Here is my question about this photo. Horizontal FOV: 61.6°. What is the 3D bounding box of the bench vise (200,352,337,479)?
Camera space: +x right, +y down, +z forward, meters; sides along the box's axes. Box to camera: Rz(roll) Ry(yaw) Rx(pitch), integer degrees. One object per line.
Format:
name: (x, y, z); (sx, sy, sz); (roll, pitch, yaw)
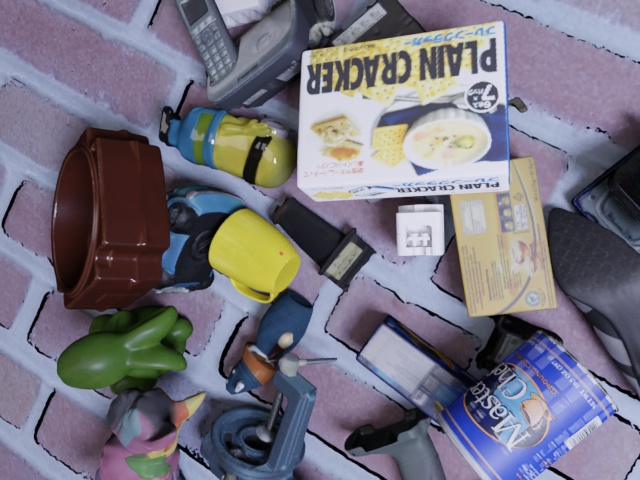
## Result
bench vise: (-0.048, 0.255, 0.644); (0.224, 0.129, 0.240); (31, 112, 41)

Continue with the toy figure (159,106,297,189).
toy figure: (-0.117, -0.122, 0.694); (0.180, 0.082, 0.089); (11, 113, 7)

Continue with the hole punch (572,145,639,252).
hole punch: (0.355, -0.042, 0.576); (0.116, 0.092, 0.142); (-36, 78, -15)

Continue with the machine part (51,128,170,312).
machine part: (-0.271, -0.022, 0.675); (0.201, 0.087, 0.201); (-29, 64, 46)

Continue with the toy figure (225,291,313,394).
toy figure: (-0.066, 0.139, 0.693); (0.058, 0.064, 0.154); (34, 98, 2)

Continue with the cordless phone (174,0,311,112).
cordless phone: (-0.097, -0.263, 0.646); (0.147, 0.089, 0.184); (-28, 88, 30)

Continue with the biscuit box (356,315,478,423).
biscuit box: (0.143, 0.174, 0.638); (0.203, 0.063, 0.059); (36, 99, 11)

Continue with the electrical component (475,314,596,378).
electrical component: (0.248, 0.136, 0.617); (0.119, 0.048, 0.074); (20, 96, 13)

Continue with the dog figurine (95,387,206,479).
dog figurine: (-0.205, 0.282, 0.677); (0.191, 0.108, 0.219); (45, 118, -1)

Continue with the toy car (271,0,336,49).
toy car: (-0.028, -0.342, 0.678); (0.074, 0.056, 0.201); (-9, 92, 21)

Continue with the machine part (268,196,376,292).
machine part: (-0.001, -0.002, 0.687); (0.139, 0.039, 0.084); (36, 108, 9)

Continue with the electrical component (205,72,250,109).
electrical component: (-0.123, -0.216, 0.723); (0.063, 0.021, 0.094); (-21, 86, 14)

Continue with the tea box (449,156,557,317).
tea box: (0.205, -0.003, 0.615); (0.098, 0.068, 0.169); (-7, 90, 15)

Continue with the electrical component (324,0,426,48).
electrical component: (0.081, -0.210, 0.651); (0.115, 0.058, 0.134); (-36, 82, 15)

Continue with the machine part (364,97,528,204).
machine part: (0.119, -0.109, 0.633); (0.243, 0.079, 0.079); (-24, 85, 14)

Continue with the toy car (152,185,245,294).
toy car: (-0.177, -0.011, 0.709); (0.103, 0.109, 0.161); (43, 114, 35)

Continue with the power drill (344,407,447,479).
power drill: (0.106, 0.322, 0.643); (0.232, 0.086, 0.207); (-27, 80, 15)

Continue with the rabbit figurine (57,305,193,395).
rabbit figurine: (-0.243, 0.149, 0.684); (0.159, 0.170, 0.121); (-14, 88, 15)

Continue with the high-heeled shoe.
high-heeled shoe: (0.336, 0.080, 0.596); (0.086, 0.145, 0.249); (-30, 57, 22)
